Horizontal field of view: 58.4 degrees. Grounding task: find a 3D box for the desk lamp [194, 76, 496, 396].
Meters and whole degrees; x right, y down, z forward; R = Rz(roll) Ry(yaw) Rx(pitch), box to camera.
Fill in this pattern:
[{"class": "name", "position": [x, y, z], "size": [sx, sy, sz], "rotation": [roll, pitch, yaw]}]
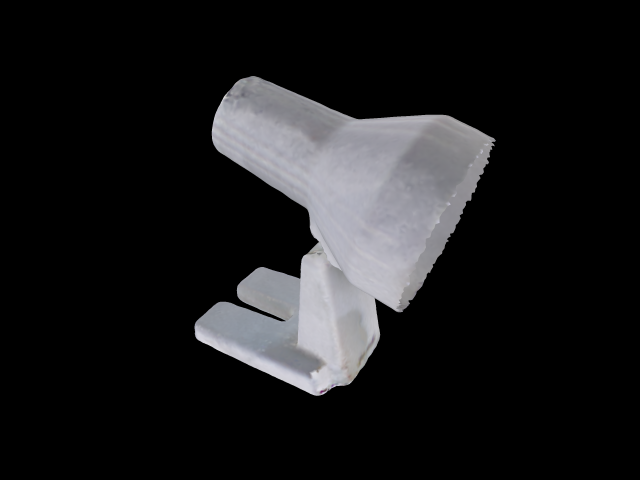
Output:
[{"class": "desk lamp", "position": [0.004, 0.001, 0.400], "size": [0.202, 0.214, 0.118], "rotation": [17, 36, 25]}]
